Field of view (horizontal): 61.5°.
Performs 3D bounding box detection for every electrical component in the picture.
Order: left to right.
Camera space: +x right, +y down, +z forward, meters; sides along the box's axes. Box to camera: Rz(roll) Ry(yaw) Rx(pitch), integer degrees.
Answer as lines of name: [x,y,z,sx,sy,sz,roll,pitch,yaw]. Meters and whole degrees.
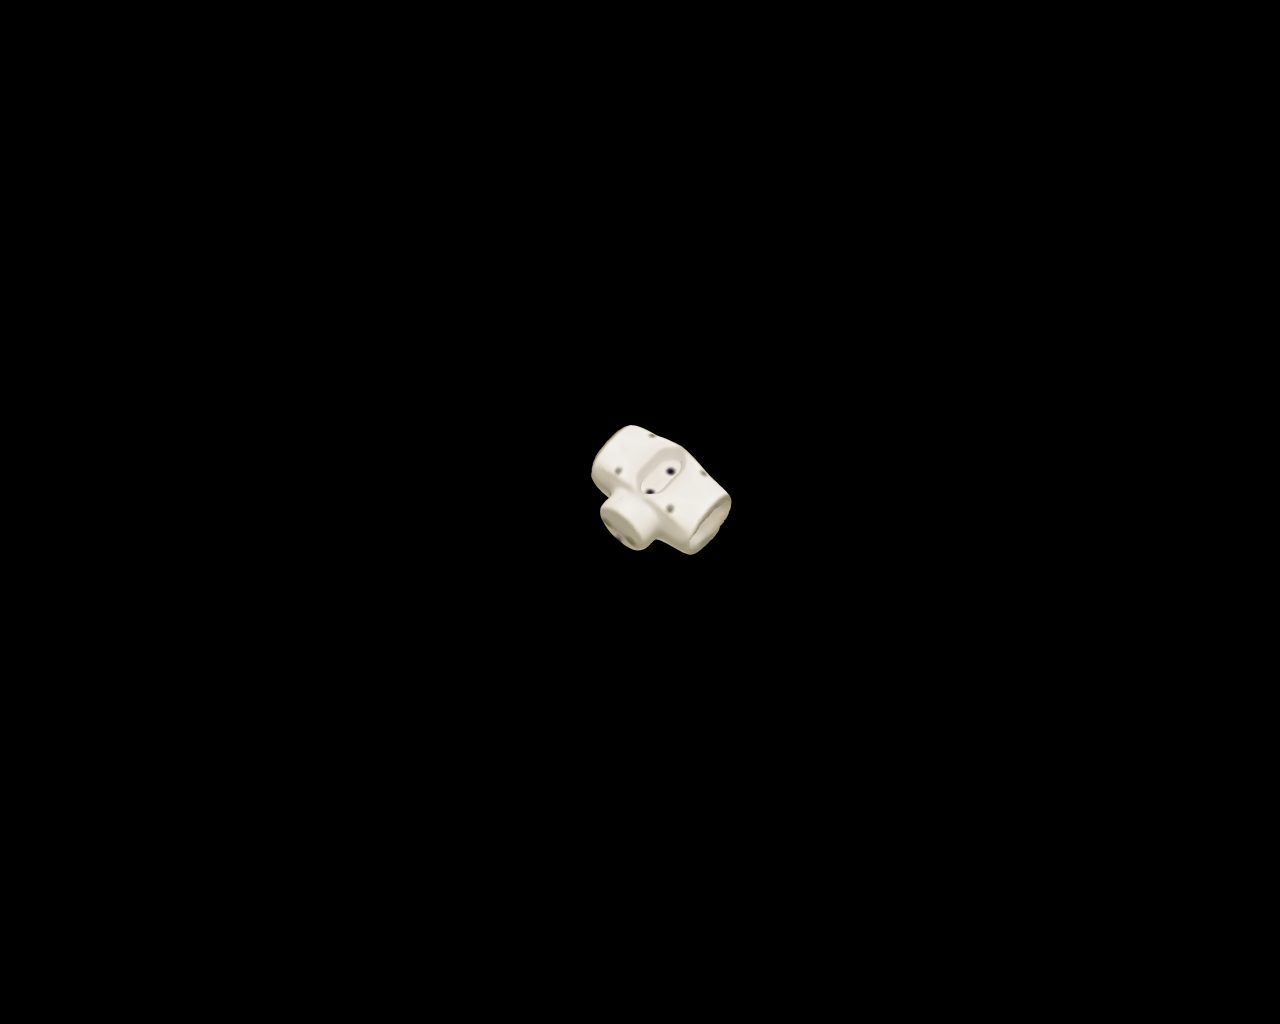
electrical component: [0.001,-0.003,0.650,0.077,0.079,0.043,38,-21,18]
